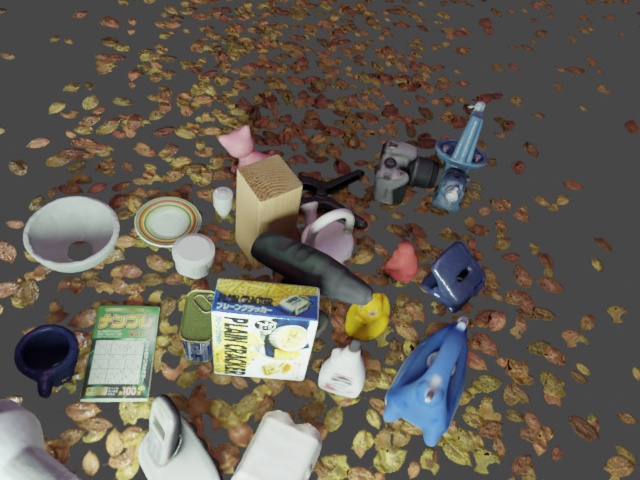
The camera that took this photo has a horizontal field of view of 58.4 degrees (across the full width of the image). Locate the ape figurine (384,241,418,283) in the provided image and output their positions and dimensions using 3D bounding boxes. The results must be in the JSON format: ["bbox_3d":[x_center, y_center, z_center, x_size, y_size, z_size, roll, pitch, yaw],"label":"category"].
[{"bbox_3d":[0.167,0.036,1.143,0.078,0.092,0.076,-16,57,-21],"label":"ape figurine"}]

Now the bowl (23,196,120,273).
[{"bbox_3d":[-0.458,0.001,1.075,0.167,0.075,0.167,5,52,-6],"label":"bowl"}]

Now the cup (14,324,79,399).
[{"bbox_3d":[-0.424,0.206,0.909,0.092,0.095,0.117,-6,54,-14],"label":"cup"}]

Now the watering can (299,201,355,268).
[{"bbox_3d":[0.008,0.005,1.075,0.172,0.194,0.101,39,57,20],"label":"watering can"}]

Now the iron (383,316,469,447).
[{"bbox_3d":[0.209,0.210,0.984,0.118,0.141,0.259,27,53,12],"label":"iron"}]

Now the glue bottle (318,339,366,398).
[{"bbox_3d":[0.044,0.205,0.939,0.078,0.173,0.037,12,51,1],"label":"glue bottle"}]

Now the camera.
[{"bbox_3d":[0.197,-0.156,1.292,0.137,0.101,0.143,14,52,2],"label":"camera"}]

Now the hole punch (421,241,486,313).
[{"bbox_3d":[0.272,0.072,1.134,0.101,0.091,0.109,39,56,20],"label":"hole punch"}]

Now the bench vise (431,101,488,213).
[{"bbox_3d":[0.322,-0.178,1.254,0.121,0.220,0.207,3,52,-7],"label":"bench vise"}]

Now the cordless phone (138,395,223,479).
[{"bbox_3d":[-0.200,0.306,0.812,0.094,0.185,0.147,-32,63,-29],"label":"cordless phone"}]

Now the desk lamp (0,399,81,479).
[{"bbox_3d":[-0.368,0.324,0.751,0.203,0.213,0.118,29,53,13],"label":"desk lamp"}]

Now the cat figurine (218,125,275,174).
[{"bbox_3d":[-0.155,-0.194,1.250,0.127,0.118,0.067,23,52,9],"label":"cat figurine"}]

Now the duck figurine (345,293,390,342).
[{"bbox_3d":[0.094,0.129,1.062,0.077,0.086,0.105,35,55,17],"label":"duck figurine"}]

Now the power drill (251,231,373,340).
[{"bbox_3d":[-0.021,0.087,0.998,0.229,0.208,0.076,32,54,15],"label":"power drill"}]

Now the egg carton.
[{"bbox_3d":[-0.064,0.343,0.880,0.107,0.069,0.150,22,52,8],"label":"egg carton"}]
